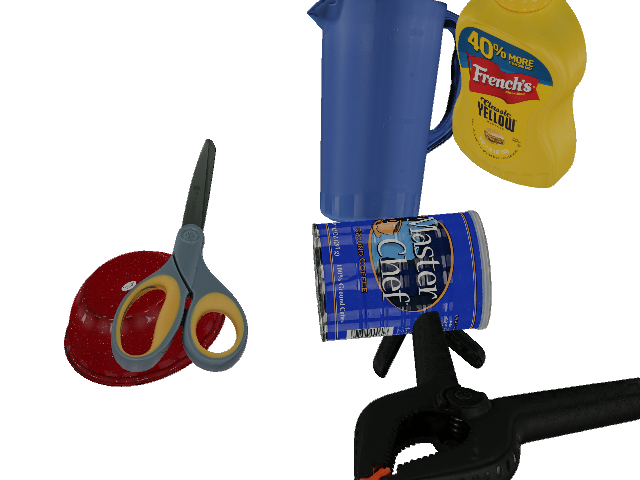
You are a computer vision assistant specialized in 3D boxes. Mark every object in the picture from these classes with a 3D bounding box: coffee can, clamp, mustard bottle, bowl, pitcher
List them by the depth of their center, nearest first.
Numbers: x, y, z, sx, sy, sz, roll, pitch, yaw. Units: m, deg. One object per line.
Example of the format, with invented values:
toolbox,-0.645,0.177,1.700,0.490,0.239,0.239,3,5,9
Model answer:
clamp,0.077,0.102,0.633,0.165,0.036,0.209,20,29,38
mustard bottle,0.141,-0.126,0.763,0.096,0.191,0.058,34,62,28
coffee can,0.067,0.031,0.914,0.140,0.103,0.103,-5,0,-2
bowl,-0.173,0.060,1.007,0.162,0.055,0.162,-9,41,7
pitcher,0.071,-0.141,1.148,0.149,0.243,0.144,8,10,24
clamp,0.116,0.082,1.179,0.120,0.171,0.039,5,-43,-5

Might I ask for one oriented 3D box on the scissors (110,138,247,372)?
scissors,-0.074,0.012,0.730,0.096,0.201,0.016,20,-38,7
